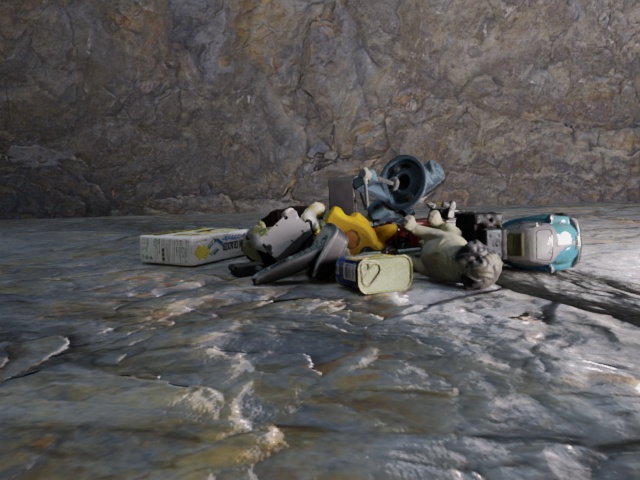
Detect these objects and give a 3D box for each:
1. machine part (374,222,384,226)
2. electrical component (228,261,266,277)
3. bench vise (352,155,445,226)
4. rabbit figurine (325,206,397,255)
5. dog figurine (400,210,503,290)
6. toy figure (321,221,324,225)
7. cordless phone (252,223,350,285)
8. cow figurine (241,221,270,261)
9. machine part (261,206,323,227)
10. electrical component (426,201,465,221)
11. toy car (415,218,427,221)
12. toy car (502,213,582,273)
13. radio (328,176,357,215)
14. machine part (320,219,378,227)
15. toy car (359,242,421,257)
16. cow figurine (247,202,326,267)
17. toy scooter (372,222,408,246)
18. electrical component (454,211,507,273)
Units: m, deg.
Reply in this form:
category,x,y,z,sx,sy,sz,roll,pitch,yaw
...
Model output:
category,x,y,z,sx,sy,sz,roll,pitch,yaw
machine part,0.136,-0.021,1.506,0.084,0.039,0.139,-35,-16,32
electrical component,-0.142,0.056,1.045,0.063,0.021,0.094,-5,8,-26
bench vise,0.144,-0.108,1.165,0.224,0.129,0.240,-24,-21,36
rabbit figurine,0.082,-0.009,1.147,0.162,0.121,0.173,4,5,4
dog figurine,0.247,0.032,0.935,0.172,0.121,0.191,-13,26,-41
toy figure,0.000,-0.005,1.311,0.180,0.089,0.082,-9,31,44
cordless phone,-0.036,0.039,0.990,0.184,0.088,0.147,-21,9,-5
cow figurine,-0.121,0.007,1.241,0.127,0.085,0.195,7,9,15
machine part,-0.077,-0.042,1.510,0.179,0.056,0.179,-10,-17,-3
electrical component,0.279,-0.065,1.195,0.078,0.045,0.102,0,3,-9
toy car,0.273,-0.032,1.450,0.202,0.089,0.053,-9,9,-38
toy car,0.387,0.004,0.991,0.162,0.109,0.103,2,2,43
radio,0.070,-0.089,1.542,0.073,0.131,0.229,-3,-13,5
machine part,0.047,-0.016,1.407,0.243,0.079,0.079,-1,6,10
toy car,0.152,0.034,1.039,0.201,0.056,0.074,-5,1,-42
cow figurine,-0.054,-0.009,1.090,0.167,0.098,0.068,-27,-22,-2
toy scooter,0.156,-0.007,1.298,0.135,0.075,0.184,4,14,15
electrical component,0.300,0.003,1.010,0.058,0.114,0.134,-5,5,-8
